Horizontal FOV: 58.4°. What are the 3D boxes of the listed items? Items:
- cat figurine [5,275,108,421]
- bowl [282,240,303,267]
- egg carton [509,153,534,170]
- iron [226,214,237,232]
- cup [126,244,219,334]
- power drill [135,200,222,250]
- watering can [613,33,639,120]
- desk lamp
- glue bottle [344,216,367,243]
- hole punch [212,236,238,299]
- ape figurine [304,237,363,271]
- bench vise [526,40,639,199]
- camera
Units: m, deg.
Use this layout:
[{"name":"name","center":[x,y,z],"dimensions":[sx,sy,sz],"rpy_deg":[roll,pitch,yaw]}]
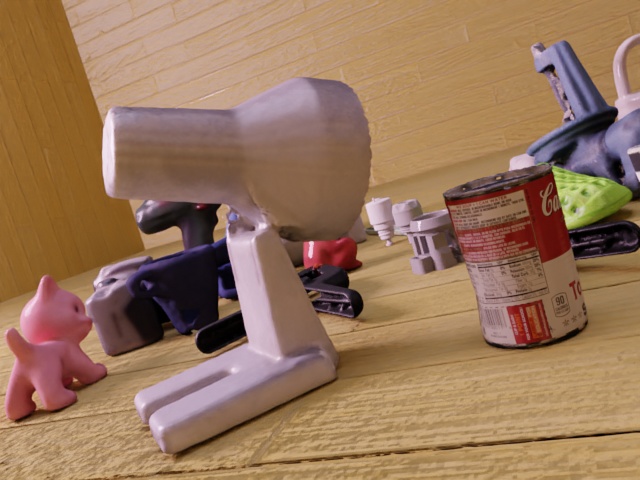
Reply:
[{"name":"cat figurine","center":[-0.267,0.096,0.565],"dimensions":[0.067,0.118,0.128],"rpy_deg":[-16,7,4]},{"name":"bowl","center":[-0.053,0.007,0.974],"dimensions":[0.167,0.075,0.167],"rpy_deg":[-16,6,2]},{"name":"egg carton","center":[0.365,-0.111,0.935],"dimensions":[0.107,0.069,0.150],"rpy_deg":[-15,7,16]},{"name":"iron","center":[-0.138,-0.022,1.136],"dimensions":[0.119,0.141,0.258],"rpy_deg":[-18,7,-13]},{"name":"cup","center":[-0.163,0.065,0.666],"dimensions":[0.091,0.095,0.118],"rpy_deg":[-12,8,37]},{"name":"power drill","center":[-0.193,-0.024,0.996],"dimensions":[0.229,0.208,0.075],"rpy_deg":[-16,7,2]},{"name":"watering can","center":[0.466,-0.189,0.783],"dimensions":[0.101,0.194,0.172],"rpy_deg":[-19,7,-22]},{"name":"desk lamp","center":[-0.053,0.000,0.403],"dimensions":[0.204,0.213,0.117],"rpy_deg":[-20,7,-27]},{"name":"glue bottle","center":[0.036,-0.078,1.028],"dimensions":[0.037,0.173,0.078],"rpy_deg":[-18,7,-13]},{"name":"hole punch","center":[-0.118,0.032,0.849],"dimensions":[0.109,0.091,0.101],"rpy_deg":[-19,7,-22]},{"name":"ape figurine","center":[0.007,0.003,0.776],"dimensions":[0.076,0.092,0.077],"rpy_deg":[-19,7,-23]},{"name":"bench vise","center":[0.350,-0.162,0.728],"dimensions":[0.122,0.220,0.206],"rpy_deg":[-22,8,-37]},{"name":"camera","center":[-0.216,0.069,0.740],"dimensions":[0.137,0.101,0.143],"rpy_deg":[-18,7,-7]}]
